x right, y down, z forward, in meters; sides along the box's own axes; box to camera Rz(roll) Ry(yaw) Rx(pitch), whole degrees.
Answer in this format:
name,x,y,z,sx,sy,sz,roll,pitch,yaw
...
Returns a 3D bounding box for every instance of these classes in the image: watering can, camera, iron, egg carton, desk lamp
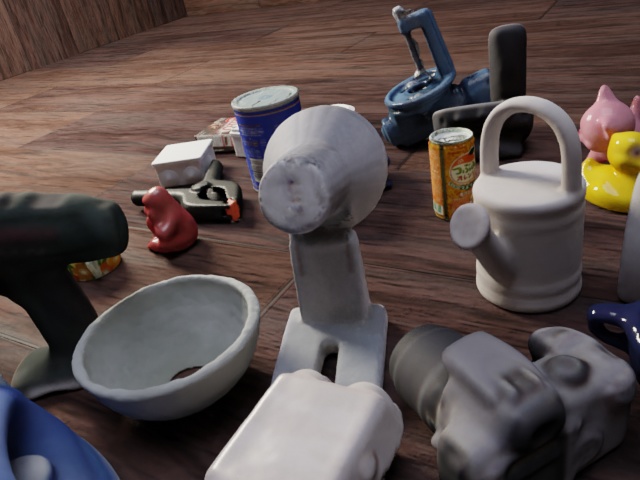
name,x,y,z,sx,sy,sz,roll,pitch,yaw
watering can,0.190,-0.033,0.528,0.100,0.194,0.173,6,34,28
camera,0.122,0.103,0.409,0.143,0.101,0.136,-23,31,-19
iron,-0.204,0.162,0.380,0.119,0.142,0.257,-24,32,-20
egg carton,-0.009,0.157,0.394,0.107,0.069,0.150,6,34,28
desk lamp,0.005,0.002,0.512,0.117,0.214,0.203,-5,30,11

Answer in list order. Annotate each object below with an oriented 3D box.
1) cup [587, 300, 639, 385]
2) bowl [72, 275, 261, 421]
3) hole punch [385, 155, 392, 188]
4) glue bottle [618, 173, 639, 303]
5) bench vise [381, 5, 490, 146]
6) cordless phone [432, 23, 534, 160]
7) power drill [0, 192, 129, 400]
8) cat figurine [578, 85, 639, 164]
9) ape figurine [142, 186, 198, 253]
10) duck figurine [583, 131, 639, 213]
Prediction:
name,x,y,z,sx,sy,sz,roll,pitch,yaw
cup,0.242,0.093,0.391,0.117,0.095,0.092,14,38,37
bowl,-0.128,0.106,0.519,0.167,0.075,0.167,-9,29,5
hole punch,0.045,-0.121,0.837,0.101,0.091,0.108,-19,30,-12
glue bottle,0.295,-0.029,0.504,0.037,0.173,0.078,14,38,37
bench vise,0.191,-0.271,0.916,0.207,0.220,0.121,-18,30,-11
cordless phone,0.237,-0.217,0.841,0.147,0.185,0.094,-6,30,10
power drill,-0.284,0.047,0.540,0.229,0.209,0.075,-14,29,-4
cat figurine,0.376,-0.142,0.730,0.128,0.118,0.067,-29,34,-28
ape figurine,-0.208,-0.029,0.766,0.076,0.092,0.077,-13,29,-2
duck figurine,0.356,-0.086,0.672,0.078,0.086,0.104,-27,33,-26
